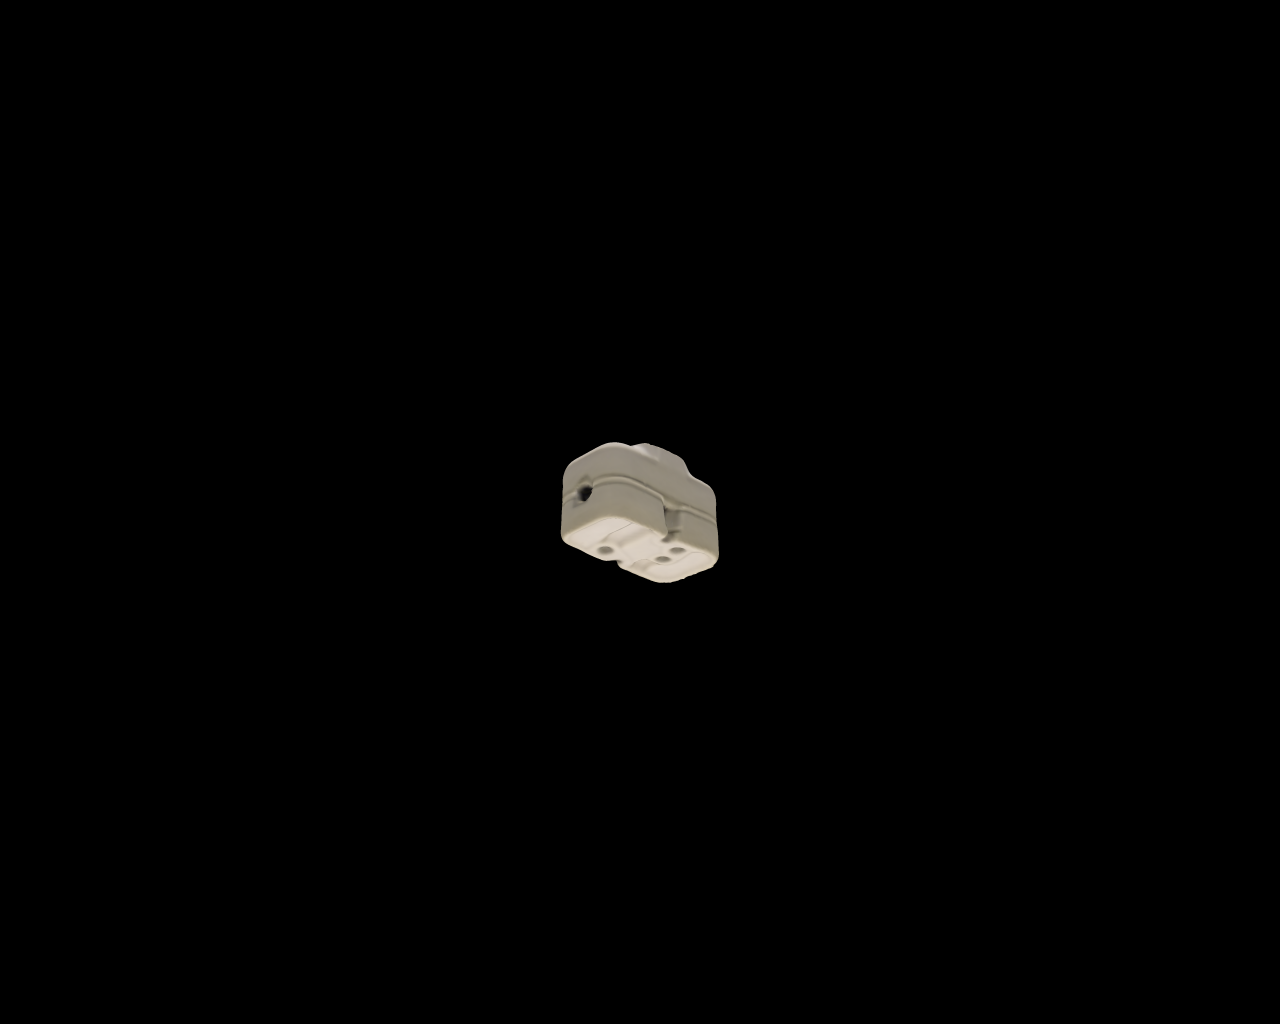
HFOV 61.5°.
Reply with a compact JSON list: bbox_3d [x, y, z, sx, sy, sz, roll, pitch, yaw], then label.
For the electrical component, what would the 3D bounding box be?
[{"bbox_3d":[0.001,-0.003,0.650,0.095,0.059,0.053,25,-37,-38],"label":"electrical component"}]
